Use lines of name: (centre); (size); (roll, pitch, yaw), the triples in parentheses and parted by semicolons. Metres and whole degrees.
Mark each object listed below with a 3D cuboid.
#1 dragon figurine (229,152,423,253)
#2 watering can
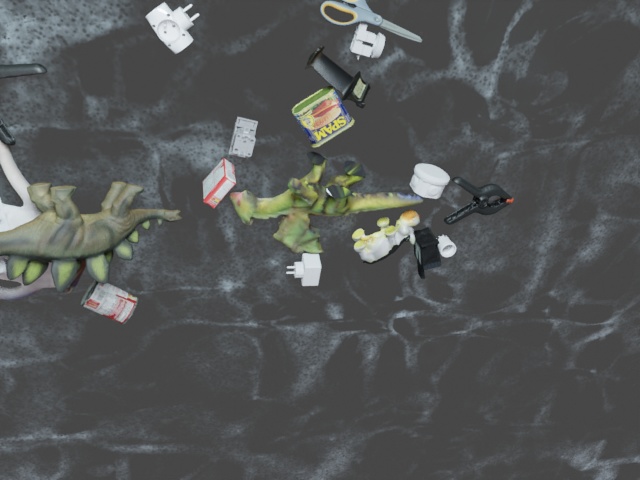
dragon figurine: (0.004, -0.058, 1.153); (0.409, 0.125, 0.237); (14, 134, -17)
watering can: (-0.575, -0.024, 1.032); (0.224, 0.106, 0.343); (15, 108, -17)
